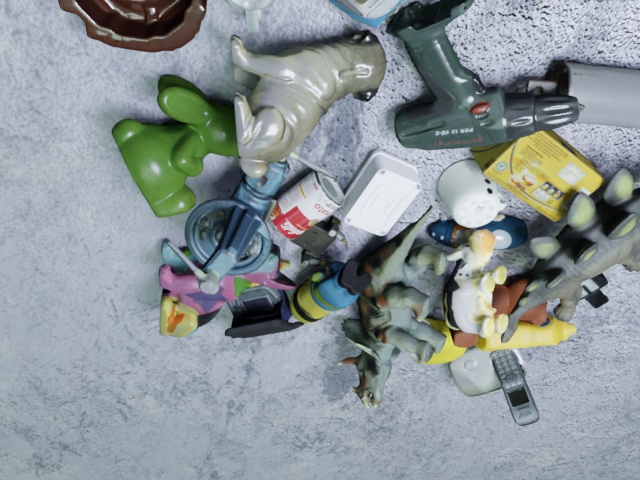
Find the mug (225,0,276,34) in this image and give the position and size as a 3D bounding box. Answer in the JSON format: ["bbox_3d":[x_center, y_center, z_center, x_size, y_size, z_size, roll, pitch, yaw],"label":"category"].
[{"bbox_3d":[-0.078,-0.280,0.585,0.081,0.107,0.109,4,129,-6],"label":"mug"}]

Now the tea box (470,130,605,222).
[{"bbox_3d":[0.320,-0.110,0.791,0.169,0.068,0.098,29,122,-26],"label":"tea box"}]

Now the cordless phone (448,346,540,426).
[{"bbox_3d":[0.350,0.295,1.076,0.147,0.184,0.088,-25,133,17],"label":"cordless phone"}]

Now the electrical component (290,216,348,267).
[{"bbox_3d":[-0.003,-0.002,0.878,0.078,0.045,0.102,31,123,-29],"label":"electrical component"}]

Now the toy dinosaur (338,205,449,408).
[{"bbox_3d":[0.116,0.101,0.928,0.192,0.131,0.404,14,121,29],"label":"toy dinosaur"}]

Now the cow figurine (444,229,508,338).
[{"bbox_3d":[0.237,0.065,0.845,0.068,0.098,0.167,-10,99,-40],"label":"cow figurine"}]

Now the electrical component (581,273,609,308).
[{"bbox_3d":[0.481,0.076,0.981,0.119,0.048,0.075,31,123,-28],"label":"electrical component"}]

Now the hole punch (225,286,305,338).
[{"bbox_3d":[-0.111,0.128,0.972,0.142,0.092,0.115,-15,161,6],"label":"hole punch"}]

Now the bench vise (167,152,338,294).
[{"bbox_3d":[-0.104,-0.022,0.712,0.128,0.241,0.223,41,118,-16],"label":"bench vise"}]

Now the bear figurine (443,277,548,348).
[{"bbox_3d":[0.323,0.117,0.955,0.196,0.132,0.120,2,104,3],"label":"bear figurine"}]

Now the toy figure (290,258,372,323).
[{"bbox_3d":[0.010,0.087,0.903,0.089,0.082,0.180,-25,176,-31],"label":"toy figure"}]

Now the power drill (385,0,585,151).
[{"bbox_3d":[0.188,-0.207,0.668,0.232,0.086,0.207,-10,136,30],"label":"power drill"}]

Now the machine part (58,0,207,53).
[{"bbox_3d":[-0.206,-0.297,0.595,0.179,0.056,0.179,-3,133,-3],"label":"machine part"}]

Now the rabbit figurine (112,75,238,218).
[{"bbox_3d":[-0.176,-0.139,0.722,0.170,0.121,0.158,-24,124,-7],"label":"rabbit figurine"}]

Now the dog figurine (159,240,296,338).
[{"bbox_3d":[-0.154,0.074,0.890,0.219,0.109,0.191,2,116,-10],"label":"dog figurine"}]

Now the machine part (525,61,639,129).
[{"bbox_3d":[0.391,-0.192,0.719,0.243,0.079,0.079,4,131,-6],"label":"machine part"}]

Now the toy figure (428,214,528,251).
[{"bbox_3d":[0.259,-0.012,0.884,0.155,0.058,0.064,-2,93,0],"label":"toy figure"}]

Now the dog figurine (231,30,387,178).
[{"bbox_3d":[-0.008,-0.163,0.650,0.191,0.121,0.172,-2,98,-7],"label":"dog figurine"}]

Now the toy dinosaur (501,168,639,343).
[{"bbox_3d":[0.438,-0.012,0.812,0.471,0.105,0.198,-48,145,11],"label":"toy dinosaur"}]

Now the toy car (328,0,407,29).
[{"bbox_3d":[0.039,-0.297,0.583,0.109,0.103,0.161,-34,124,25],"label":"toy car"}]
